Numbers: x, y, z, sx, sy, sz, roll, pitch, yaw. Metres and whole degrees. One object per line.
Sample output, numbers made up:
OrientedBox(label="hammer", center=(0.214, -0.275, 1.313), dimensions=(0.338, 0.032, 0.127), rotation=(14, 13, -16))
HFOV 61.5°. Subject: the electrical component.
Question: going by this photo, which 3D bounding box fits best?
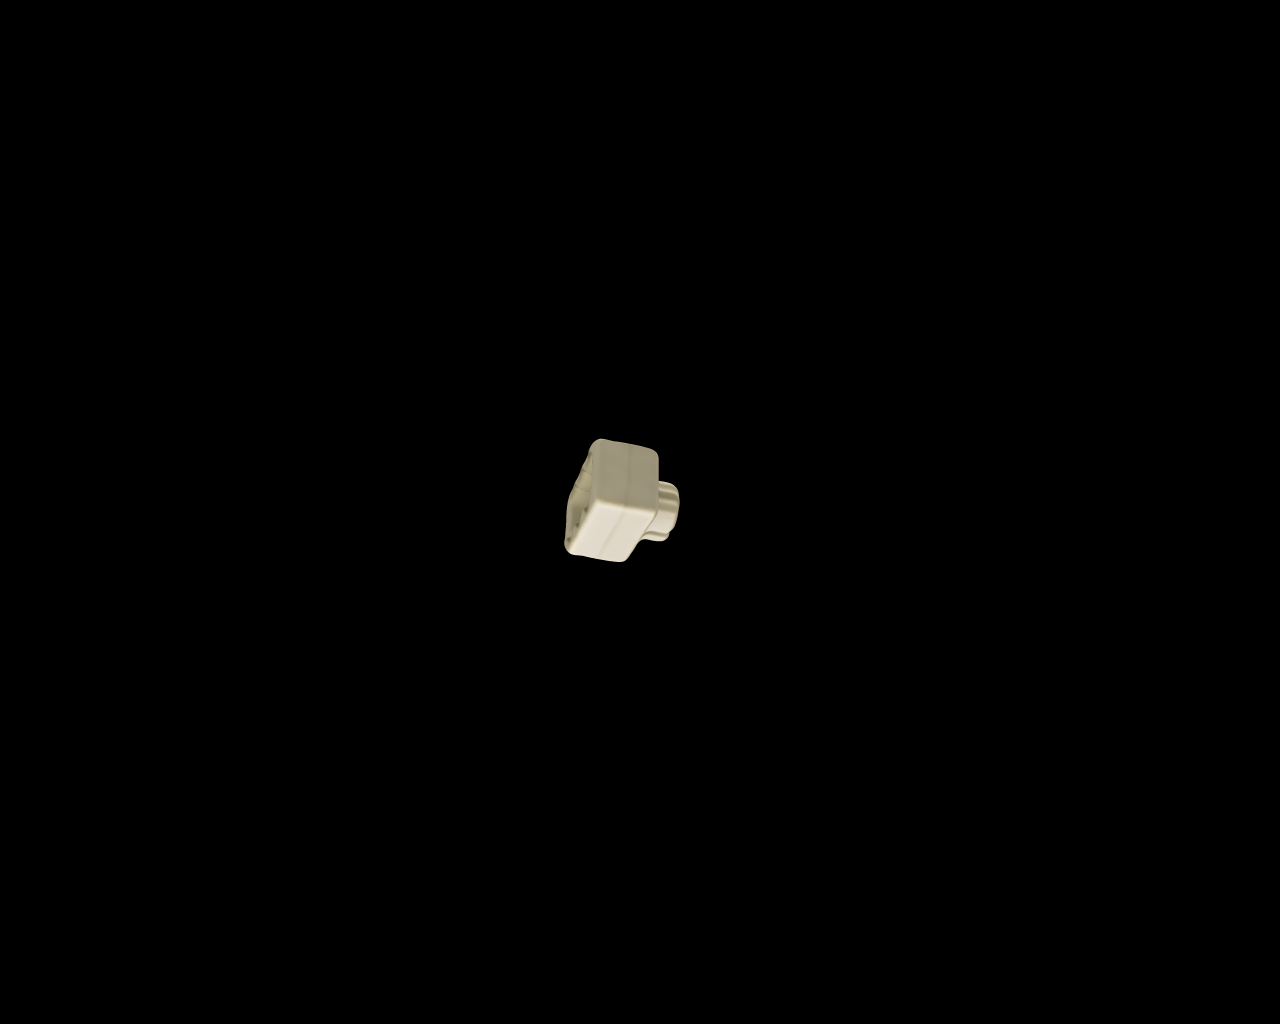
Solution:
OrientedBox(label="electrical component", center=(0.001, -0.003, 0.650), dimensions=(0.077, 0.047, 0.065), rotation=(10, -34, -15))
